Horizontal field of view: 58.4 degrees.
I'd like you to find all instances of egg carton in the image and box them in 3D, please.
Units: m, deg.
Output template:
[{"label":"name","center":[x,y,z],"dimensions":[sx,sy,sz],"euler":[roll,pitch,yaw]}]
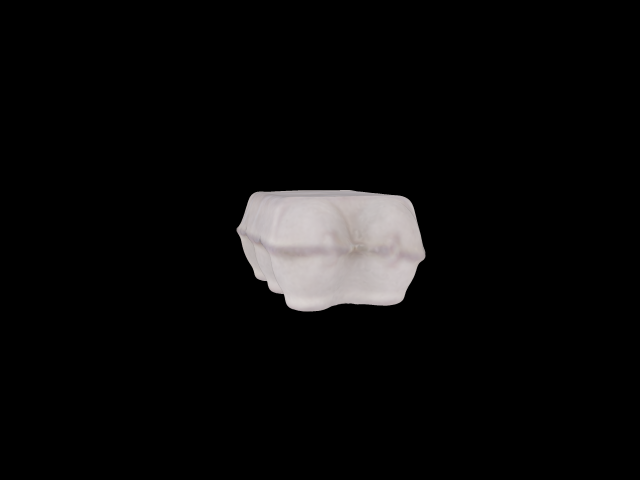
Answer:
[{"label":"egg carton","center":[0.004,0.001,0.400],"dimensions":[0.107,0.069,0.150],"euler":[-2,7,-19]}]
